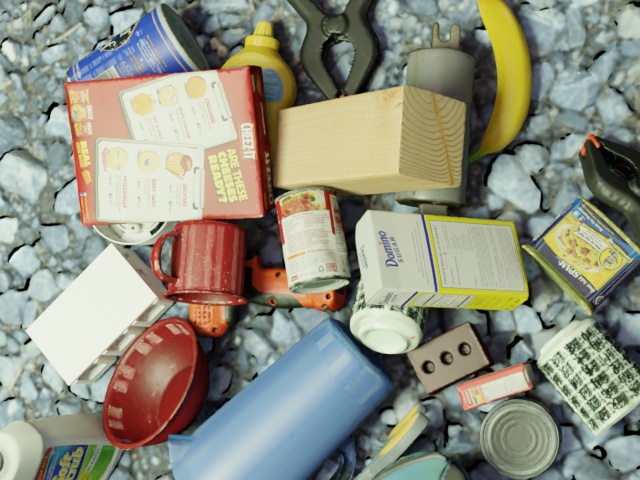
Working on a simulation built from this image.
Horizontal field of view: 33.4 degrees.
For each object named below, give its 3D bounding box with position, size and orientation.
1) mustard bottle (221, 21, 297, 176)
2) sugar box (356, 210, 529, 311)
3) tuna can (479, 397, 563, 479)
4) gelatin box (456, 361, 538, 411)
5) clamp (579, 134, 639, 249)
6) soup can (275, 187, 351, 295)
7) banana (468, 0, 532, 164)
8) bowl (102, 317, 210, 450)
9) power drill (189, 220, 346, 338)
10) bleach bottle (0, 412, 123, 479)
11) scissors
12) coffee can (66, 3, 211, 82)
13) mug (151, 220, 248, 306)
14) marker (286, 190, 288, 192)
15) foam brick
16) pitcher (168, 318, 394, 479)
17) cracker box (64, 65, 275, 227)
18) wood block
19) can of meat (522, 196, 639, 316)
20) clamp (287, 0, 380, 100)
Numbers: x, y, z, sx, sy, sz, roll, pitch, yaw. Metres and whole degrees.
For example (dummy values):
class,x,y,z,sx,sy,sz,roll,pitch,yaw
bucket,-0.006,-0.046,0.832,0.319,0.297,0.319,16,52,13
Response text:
class,x,y,z,sx,sy,sz,roll,pitch,yaw
mustard bottle,-0.077,-0.162,1.250,0.096,0.058,0.191,6,85,17
sugar box,0.127,0.023,1.115,0.176,0.048,0.093,3,61,-19
tuna can,0.213,0.210,1.133,0.086,0.033,0.086,-2,83,16
gelatin box,0.187,0.153,1.119,0.073,0.089,0.030,-20,80,13
clamp,0.328,-0.040,1.104,0.172,0.120,0.039,40,139,20
soup can,-0.008,0.001,1.146,0.068,0.068,0.102,-13,76,14
banana,0.201,-0.183,1.183,0.070,0.037,0.198,4,85,16
bowl,-0.176,0.171,1.217,0.162,0.055,0.162,-31,42,32
power drill,-0.065,0.018,1.228,0.188,0.057,0.184,-4,82,18
bleach bottle,-0.305,0.242,1.166,0.068,0.250,0.102,32,93,17
scissors,0.058,0.247,1.167,0.016,0.096,0.202,41,119,2
coffee can,-0.215,-0.201,1.271,0.140,0.102,0.103,-32,76,11
mug,-0.132,0.023,1.160,0.093,0.117,0.081,-12,71,51
marker,-0.014,-0.099,1.244,0.020,0.020,0.121,20,89,17
foam brick,0.141,0.128,1.155,0.078,0.051,0.053,-29,76,11
pitcher,-0.031,0.209,1.165,0.243,0.149,0.145,-44,59,4
cracker box,-0.165,-0.104,1.187,0.214,0.072,0.164,-3,100,12
wood block,0.048,-0.100,1.137,0.207,0.090,0.091,-2,81,51
can of meat,0.279,0.015,1.126,0.084,0.057,0.102,-45,74,5
clamp,0.011,-0.250,1.246,0.165,0.036,0.210,0,83,16
